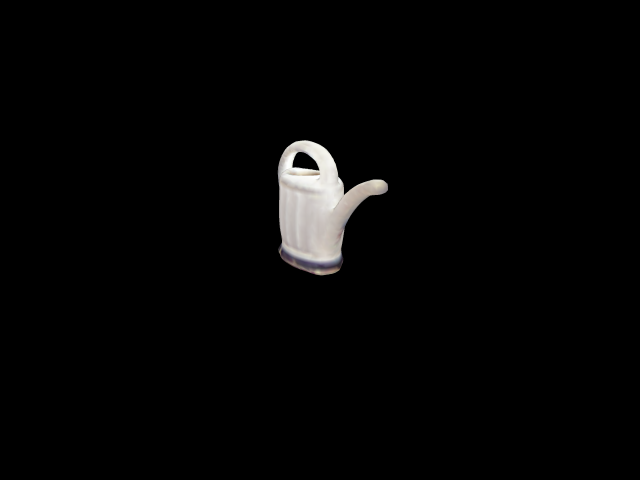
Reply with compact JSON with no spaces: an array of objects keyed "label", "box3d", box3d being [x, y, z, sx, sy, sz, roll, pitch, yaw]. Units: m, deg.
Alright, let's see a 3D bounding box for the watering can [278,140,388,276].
[{"label":"watering can","box3d":[0.003,-0.043,0.850,0.104,0.221,0.352,-9,21,-24]}]
